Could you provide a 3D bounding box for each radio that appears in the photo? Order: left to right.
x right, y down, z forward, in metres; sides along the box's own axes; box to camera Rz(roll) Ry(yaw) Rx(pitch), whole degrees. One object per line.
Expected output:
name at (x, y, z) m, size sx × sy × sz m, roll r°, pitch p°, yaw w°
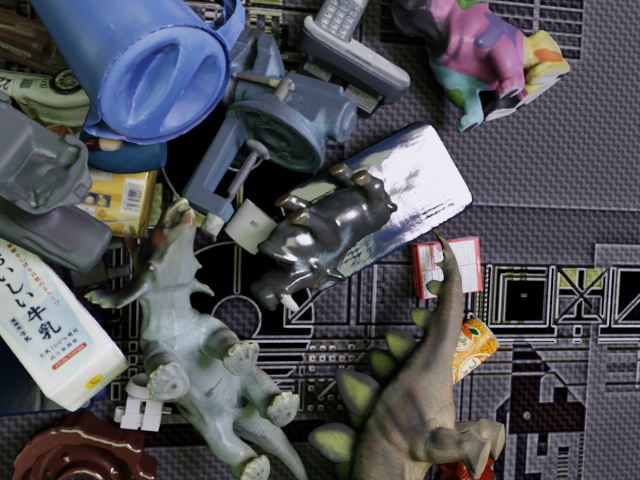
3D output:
radio at (0.063, -0.046, 0.678) m, size 0.230 × 0.073 × 0.131 m, roll -29°, pitch 97°, yaw -8°

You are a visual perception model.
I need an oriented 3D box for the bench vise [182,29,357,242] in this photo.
bench vise at (-0.087, -0.119, 0.600) m, size 0.224 × 0.128 × 0.240 m, roll 25°, pitch 74°, yaw 7°

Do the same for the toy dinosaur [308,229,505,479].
toy dinosaur at (0.102, 0.214, 0.621) m, size 0.199 × 0.105 × 0.471 m, roll 19°, pitch 77°, yaw 29°

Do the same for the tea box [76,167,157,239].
tea box at (-0.284, -0.060, 0.621) m, size 0.170 × 0.068 × 0.098 m, roll 11°, pitch 90°, yaw -9°

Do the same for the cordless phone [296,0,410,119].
cordless phone at (0.059, -0.260, 0.668) m, size 0.146 × 0.089 × 0.184 m, roll 27°, pitch 70°, yaw -9°

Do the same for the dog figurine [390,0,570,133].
dog figurine at (0.185, -0.260, 0.667) m, size 0.191 × 0.108 × 0.219 m, roll -26°, pitch 84°, yaw -29°

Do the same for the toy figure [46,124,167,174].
toy figure at (-0.241, -0.095, 0.562) m, size 0.154 × 0.064 × 0.058 m, roll -1°, pitch 56°, yaw -5°

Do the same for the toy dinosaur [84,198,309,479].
toy dinosaur at (-0.131, 0.152, 0.620) m, size 0.131 × 0.192 × 0.404 m, roll -32°, pitch 126°, yaw -20°

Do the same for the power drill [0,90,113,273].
power drill at (-0.297, -0.053, 0.486) m, size 0.232 × 0.207 × 0.086 m, roll 33°, pitch 57°, yaw -19°

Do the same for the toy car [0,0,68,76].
toy car at (-0.304, -0.215, 0.612) m, size 0.202 × 0.053 × 0.089 m, roll 17°, pitch 104°, yaw -11°

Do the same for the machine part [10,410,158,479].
machine part at (-0.286, 0.298, 0.648) m, size 0.179 × 0.056 × 0.179 m, roll -1°, pitch 95°, yaw -10°

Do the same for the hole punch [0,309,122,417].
hole punch at (-0.309, 0.142, 0.621) m, size 0.142 × 0.092 × 0.115 m, roll -3°, pitch 90°, yaw -6°

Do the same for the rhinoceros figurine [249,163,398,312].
rhinoceros figurine at (-0.001, -0.002, 0.595) m, size 0.190 × 0.073 × 0.112 m, roll -40°, pitch 121°, yaw -12°

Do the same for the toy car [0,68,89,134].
toy car at (-0.317, -0.149, 0.587) m, size 0.202 × 0.073 × 0.056 m, roll 8°, pitch 62°, yaw 6°

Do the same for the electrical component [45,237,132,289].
electrical component at (-0.281, 0.027, 0.650) m, size 0.094 × 0.021 × 0.063 m, roll -11°, pitch 95°, yaw -9°

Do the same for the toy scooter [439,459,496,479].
toy scooter at (0.178, 0.323, 0.688) m, size 0.075 × 0.135 × 0.184 m, roll 22°, pitch 86°, yaw 29°
